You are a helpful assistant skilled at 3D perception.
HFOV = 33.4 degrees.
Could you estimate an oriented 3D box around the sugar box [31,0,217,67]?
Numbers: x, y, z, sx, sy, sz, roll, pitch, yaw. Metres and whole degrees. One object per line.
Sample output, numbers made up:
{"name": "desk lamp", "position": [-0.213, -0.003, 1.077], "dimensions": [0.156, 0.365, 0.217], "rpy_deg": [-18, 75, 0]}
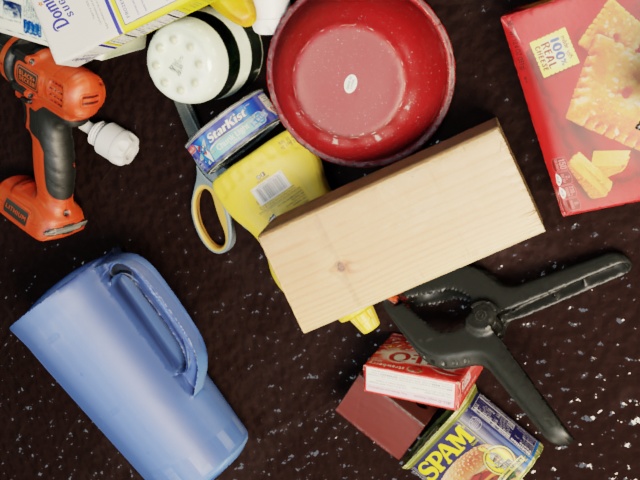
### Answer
{"name": "sugar box", "position": [-0.152, -0.219, 0.879], "dimensions": [0.176, 0.048, 0.093], "rpy_deg": [-21, 90, 16]}

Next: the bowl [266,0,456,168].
{"name": "bowl", "position": [0.028, -0.133, 0.872], "dimensions": [0.162, 0.055, 0.162], "rpy_deg": [3, 106, 12]}

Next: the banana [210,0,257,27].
{"name": "banana", "position": [-0.134, -0.238, 0.929], "dimensions": [0.198, 0.069, 0.037], "rpy_deg": [21, 153, 11]}

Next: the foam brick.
{"name": "foam brick", "position": [0.064, 0.153, 0.985], "dimensions": [0.078, 0.052, 0.051], "rpy_deg": [37, 120, 9]}

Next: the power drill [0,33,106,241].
{"name": "power drill", "position": [-0.283, -0.108, 1.042], "dimensions": [0.185, 0.057, 0.188], "rpy_deg": [32, 127, 35]}

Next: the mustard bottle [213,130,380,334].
{"name": "mustard bottle", "position": [-0.006, 0.001, 0.956], "dimensions": [0.096, 0.058, 0.191], "rpy_deg": [-33, 93, 10]}

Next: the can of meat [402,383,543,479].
{"name": "can of meat", "position": [0.138, 0.194, 0.963], "dimensions": [0.084, 0.057, 0.102], "rpy_deg": [39, 121, 5]}

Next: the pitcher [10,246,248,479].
{"name": "pitcher", "position": [-0.176, 0.132, 1.054], "dimensions": [0.145, 0.149, 0.243], "rpy_deg": [-39, 94, -9]}

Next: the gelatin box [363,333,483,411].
{"name": "gelatin box", "position": [0.092, 0.114, 0.943], "dimensions": [0.089, 0.073, 0.030], "rpy_deg": [8, 112, 23]}

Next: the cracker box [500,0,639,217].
{"name": "cracker box", "position": [0.259, -0.119, 0.773], "dimensions": [0.214, 0.072, 0.164], "rpy_deg": [-12, 104, 29]}

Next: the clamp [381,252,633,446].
{"name": "clamp", "position": [0.149, 0.062, 0.893], "dimensions": [0.210, 0.036, 0.164], "rpy_deg": [19, 73, 37]}

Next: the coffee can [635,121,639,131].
{"name": "coffee can", "position": [0.289, -0.074, 0.675], "dimensions": [0.140, 0.102, 0.103], "rpy_deg": [36, 120, 9]}

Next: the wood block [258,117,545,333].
{"name": "wood block", "position": [0.066, -0.013, 0.863], "dimensions": [0.206, 0.090, 0.091], "rpy_deg": [-24, 97, 13]}

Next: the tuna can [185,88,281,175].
{"name": "tuna can", "position": [-0.075, -0.095, 0.940], "dimensions": [0.086, 0.086, 0.034], "rpy_deg": [-35, 93, 32]}

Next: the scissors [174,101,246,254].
{"name": "scissors", "position": [-0.094, -0.083, 0.995], "dimensions": [0.096, 0.016, 0.202], "rpy_deg": [1, 109, 24]}
